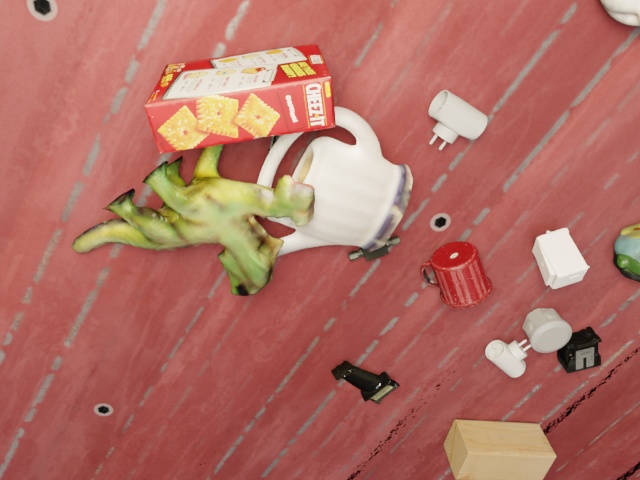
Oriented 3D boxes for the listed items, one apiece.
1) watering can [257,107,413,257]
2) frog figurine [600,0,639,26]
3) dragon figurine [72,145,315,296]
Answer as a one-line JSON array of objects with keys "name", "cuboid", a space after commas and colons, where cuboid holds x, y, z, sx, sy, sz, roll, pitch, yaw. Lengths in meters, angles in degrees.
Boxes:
[{"name": "watering can", "cuboid": [0.002, -0.040, 0.796, 0.224, 0.340, 0.106, 18, 34, -14]}, {"name": "frog figurine", "cuboid": [0.431, -0.334, 0.643, 0.123, 0.134, 0.163, -7, 31, -1]}, {"name": "dragon figurine", "cuboid": [-0.173, -0.003, 0.759, 0.405, 0.241, 0.125, -31, 16, 30]}]
